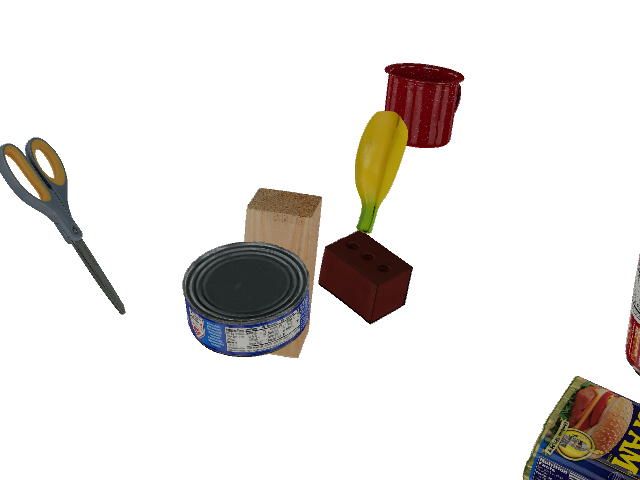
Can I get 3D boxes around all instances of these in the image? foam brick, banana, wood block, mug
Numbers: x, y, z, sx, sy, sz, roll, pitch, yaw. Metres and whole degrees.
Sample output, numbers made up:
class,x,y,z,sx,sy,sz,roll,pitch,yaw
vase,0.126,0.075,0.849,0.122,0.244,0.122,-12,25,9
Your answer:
class,x,y,z,sx,sy,sz,roll,pitch,yaw
foam brick,0.045,0.035,1.066,0.052,0.051,0.078,-26,48,-36
banana,0.049,-0.075,0.898,0.037,0.070,0.197,25,25,-2
wood block,-0.057,0.043,1.457,0.090,0.206,0.090,8,22,6
mug,0.125,-0.161,1.264,0.093,0.081,0.117,23,28,37

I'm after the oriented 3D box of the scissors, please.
class,x,y,z,sx,sy,sz,roll,pitch,yaw
scissors,-0.249,-0.024,1.072,0.016,0.201,0.096,-27,26,23

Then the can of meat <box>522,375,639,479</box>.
class,x,y,z,sx,sy,sz,roll,pitch,yaw
can of meat,0.209,0.156,0.792,0.084,0.057,0.101,24,41,24

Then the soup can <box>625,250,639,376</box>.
class,x,y,z,sx,sy,sz,roll,pitch,yaw
soup can,0.199,0.022,0.555,0.068,0.102,0.068,1,25,-1

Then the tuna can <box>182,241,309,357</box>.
class,x,y,z,sx,sy,sz,roll,pitch,yaw
tuna can,-0.050,0.039,0.727,0.086,0.034,0.086,-1,38,1
